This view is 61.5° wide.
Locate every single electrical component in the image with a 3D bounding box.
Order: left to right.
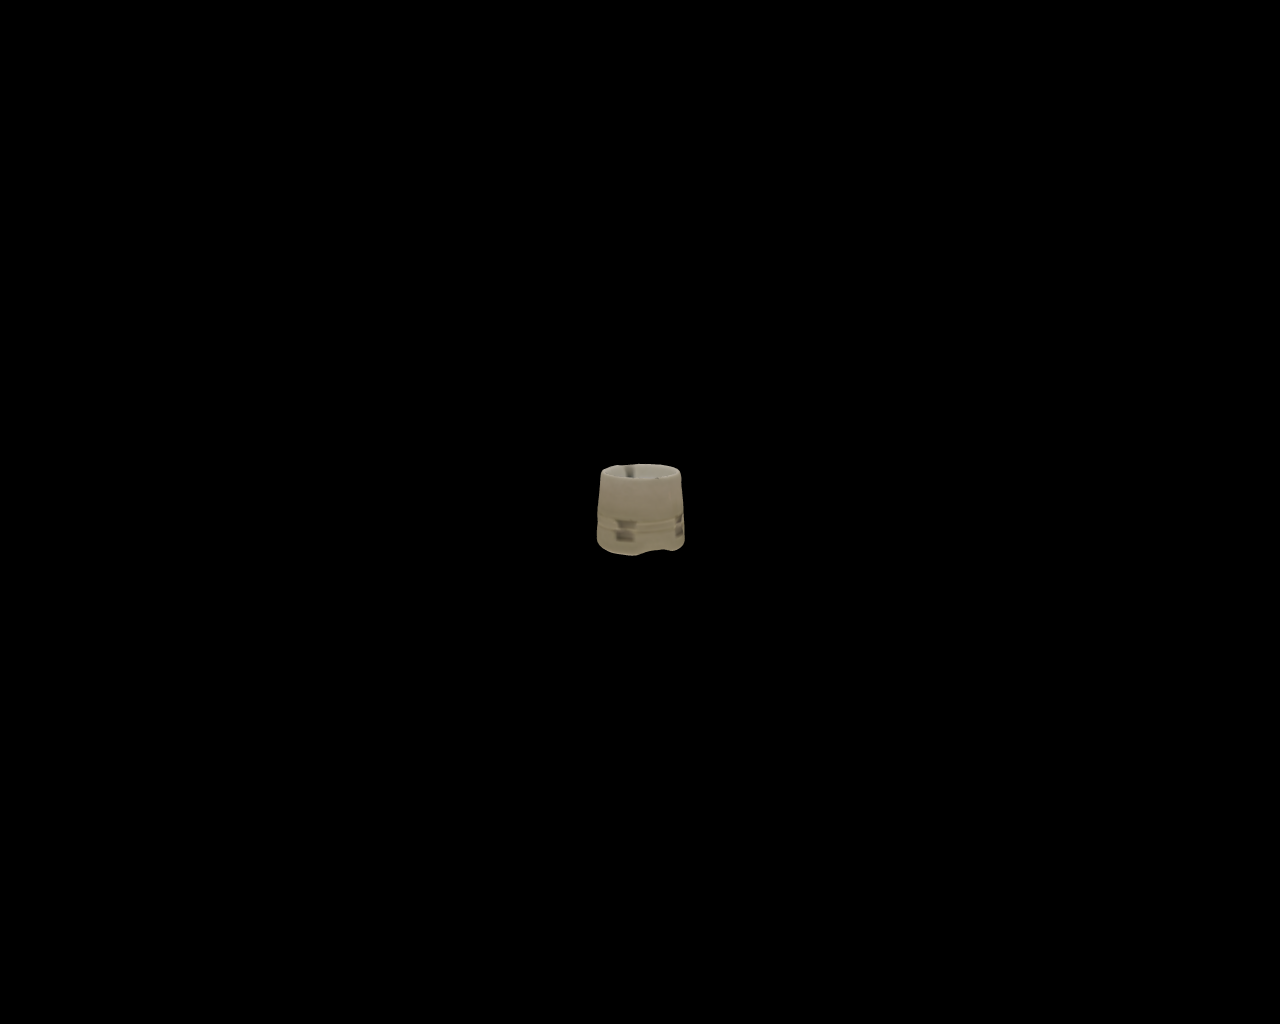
[{"bbox_3d":[0.001,-0.003,0.650,0.055,0.047,0.055,0,14,0],"label":"electrical component"}]
